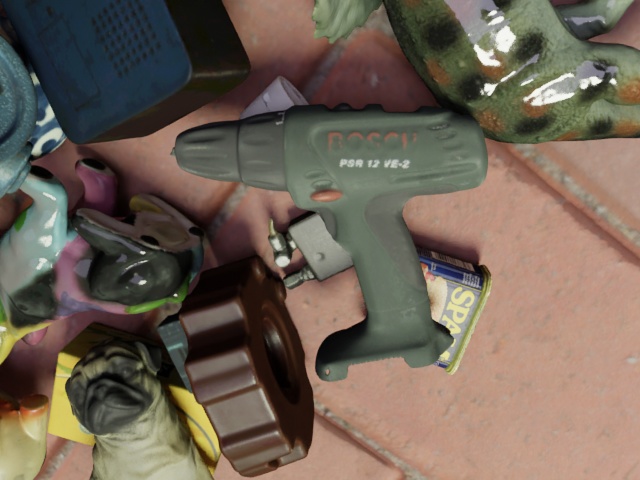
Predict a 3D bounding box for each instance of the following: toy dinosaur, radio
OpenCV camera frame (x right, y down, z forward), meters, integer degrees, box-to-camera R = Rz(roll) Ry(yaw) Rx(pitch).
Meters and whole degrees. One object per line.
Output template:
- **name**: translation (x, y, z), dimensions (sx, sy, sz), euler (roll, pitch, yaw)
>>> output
- **toy dinosaur**: translation (0.132, -0.151, 0.395), dimensions (0.192, 0.131, 0.404), euler (-38, 106, 27)
- **radio**: translation (-0.159, -0.189, 0.379), dimensions (0.131, 0.073, 0.229), euler (-23, 93, 29)

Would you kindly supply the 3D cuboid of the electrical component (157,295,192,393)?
- **electrical component**: translation (-0.107, 0.097, 0.484), dimensions (0.048, 0.119, 0.074), euler (-20, 108, 10)

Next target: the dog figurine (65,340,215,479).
- **dog figurine**: translation (-0.177, 0.194, 0.471), dimensions (0.172, 0.121, 0.190), euler (-32, 90, 11)

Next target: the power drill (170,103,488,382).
- **power drill**: translation (0.014, -0.002, 0.418), dimensions (0.232, 0.086, 0.207), euler (-9, 97, 6)

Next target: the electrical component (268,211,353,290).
- **electrical component**: translation (0.001, -0.001, 0.483), dimensions (0.102, 0.045, 0.078), euler (-21, 103, 10)

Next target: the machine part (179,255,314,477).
- **machine part**: translation (-0.054, 0.102, 0.457), dimensions (0.056, 0.179, 0.179), euler (-18, 105, 8)

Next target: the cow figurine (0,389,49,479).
- **cow figurine**: translation (-0.350, 0.193, 0.535), dimensions (0.195, 0.085, 0.127), euler (12, 105, 29)

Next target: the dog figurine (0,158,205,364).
- **dog figurine**: translation (-0.227, 0.045, 0.484), dimensions (0.191, 0.108, 0.219), euler (34, 111, -1)

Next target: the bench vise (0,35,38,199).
- **bench vise**: translation (-0.250, -0.116, 0.293), dimensions (0.241, 0.129, 0.223), euler (-23, 124, 39)

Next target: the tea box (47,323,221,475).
- **tea box**: translation (-0.170, 0.158, 0.535), dimensions (0.170, 0.068, 0.098), euler (15, 108, -1)
